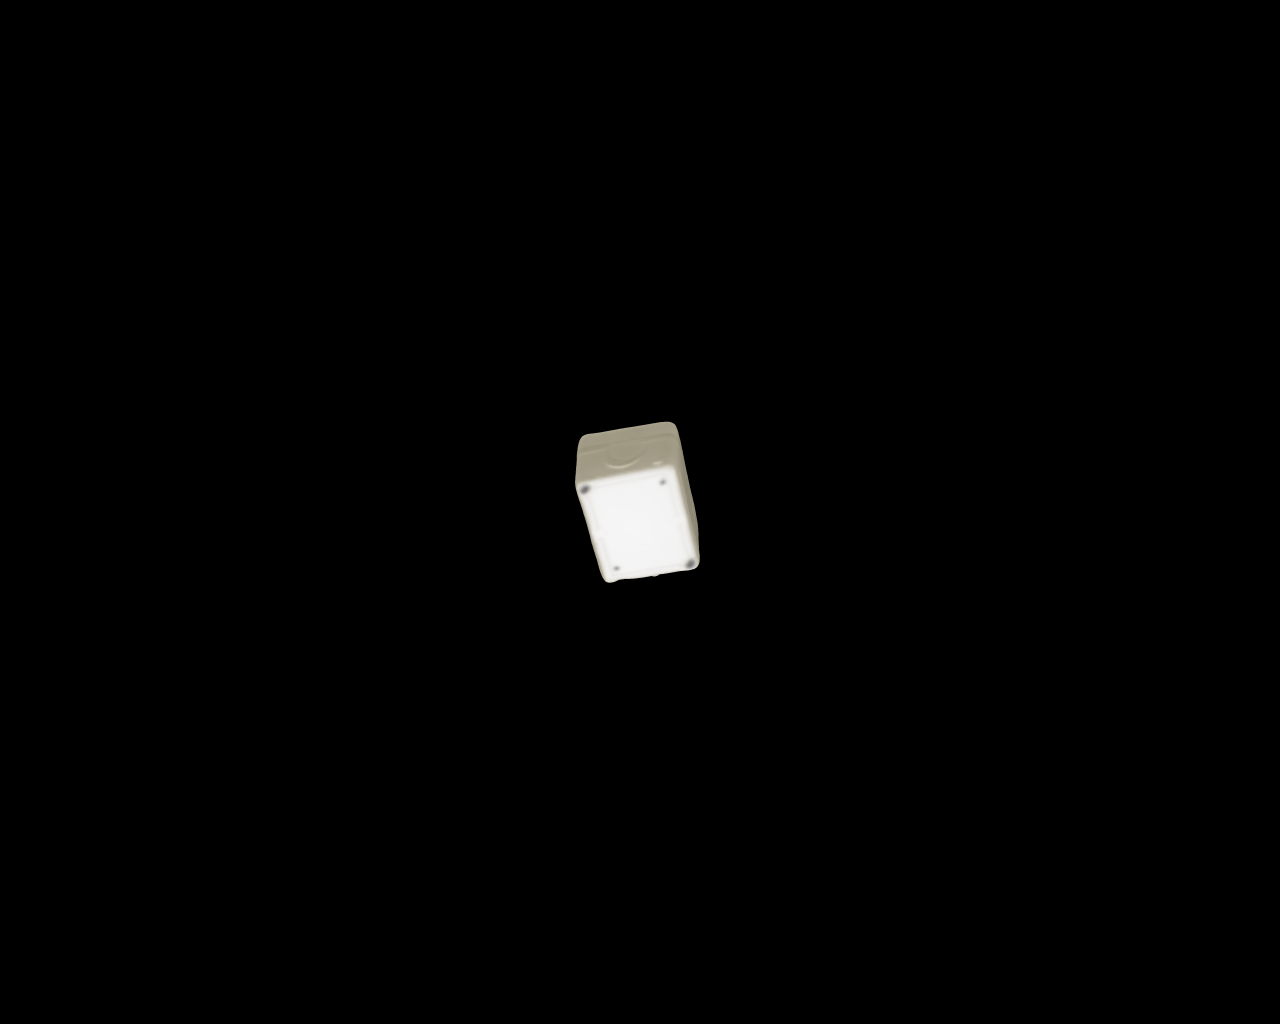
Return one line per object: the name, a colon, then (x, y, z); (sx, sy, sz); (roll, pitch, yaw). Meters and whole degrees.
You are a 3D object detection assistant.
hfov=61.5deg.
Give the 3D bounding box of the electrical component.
electrical component: (0.001, -0.003, 0.650); (0.062, 0.096, 0.061); (-9, 36, 7)
